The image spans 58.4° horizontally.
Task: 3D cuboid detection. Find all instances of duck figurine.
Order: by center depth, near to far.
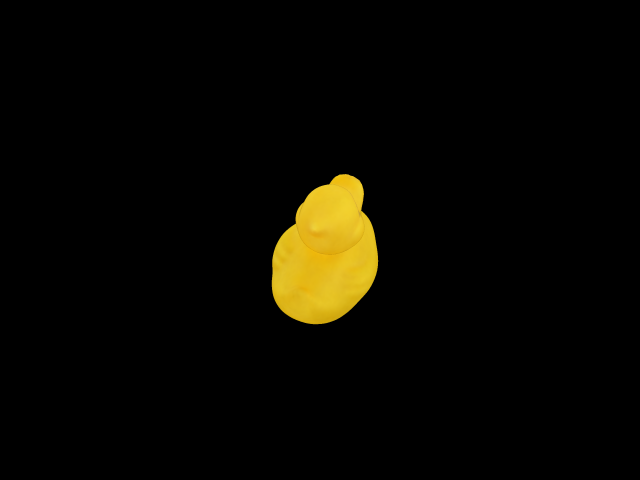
[{"bbox_3d":[0.004,0.001,0.400,0.077,0.086,0.105,21,62,12],"label":"duck figurine"}]
